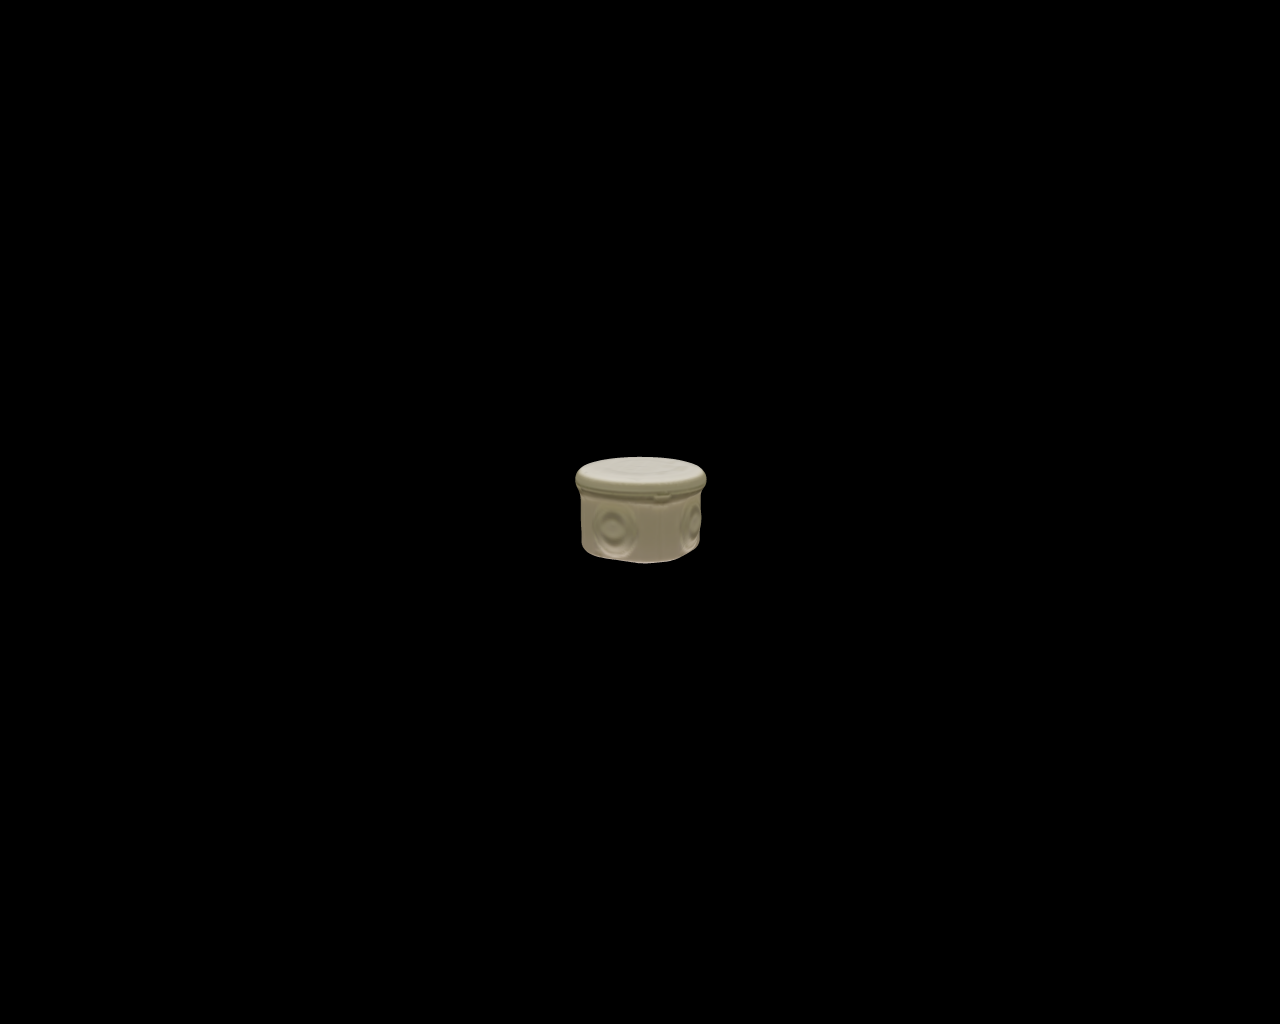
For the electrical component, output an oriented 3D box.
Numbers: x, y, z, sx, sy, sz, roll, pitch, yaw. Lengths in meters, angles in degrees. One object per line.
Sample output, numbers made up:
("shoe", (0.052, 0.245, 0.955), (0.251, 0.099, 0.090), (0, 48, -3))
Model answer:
("electrical component", (0.001, -0.003, 0.650), (0.080, 0.051, 0.080), (0, 14, 0))
